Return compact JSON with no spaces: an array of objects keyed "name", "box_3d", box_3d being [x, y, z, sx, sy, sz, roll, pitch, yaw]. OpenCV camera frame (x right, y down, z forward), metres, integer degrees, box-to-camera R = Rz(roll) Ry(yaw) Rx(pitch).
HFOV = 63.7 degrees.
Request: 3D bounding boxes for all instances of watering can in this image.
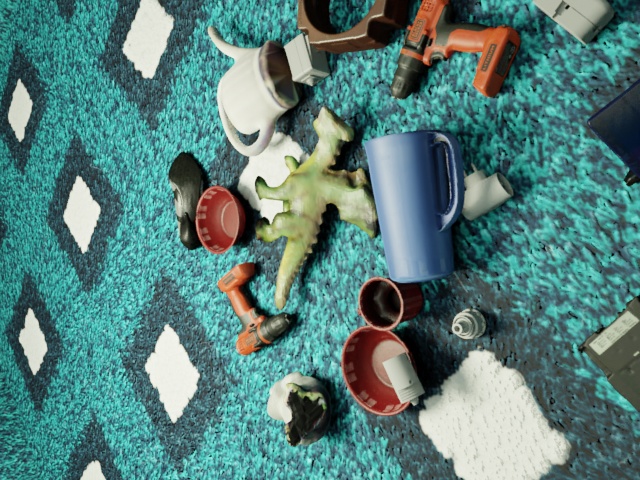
[{"name":"watering can","box_3d":[-0.155,-0.360,1.125,0.222,0.104,0.351,-22,77,38]}]

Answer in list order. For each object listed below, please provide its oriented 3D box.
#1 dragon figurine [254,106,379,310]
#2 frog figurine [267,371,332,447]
[{"name":"dragon figurine","box_3d":[0.003,-0.051,1.009,0.243,0.123,0.407,3,100,32]},{"name":"frog figurine","box_3d":[-0.044,0.344,1.064,0.138,0.123,0.158,68,164,6]}]
